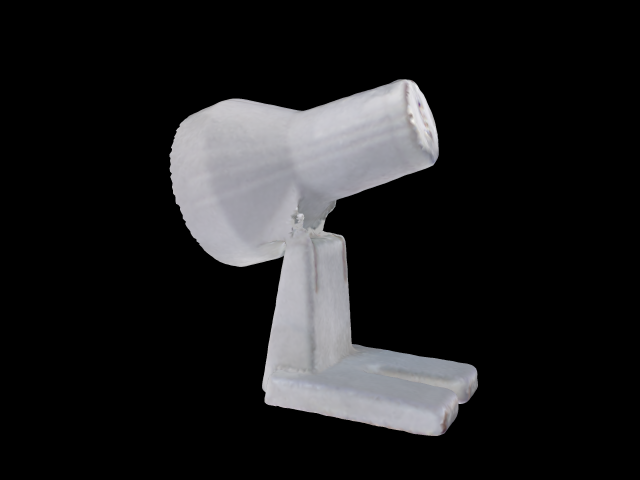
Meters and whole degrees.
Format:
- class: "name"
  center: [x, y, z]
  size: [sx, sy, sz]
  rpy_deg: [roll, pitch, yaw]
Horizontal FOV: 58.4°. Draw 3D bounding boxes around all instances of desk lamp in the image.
- class: "desk lamp"
  center: [0.004, 0.001, 0.400]
  size: [0.202, 0.213, 0.118]
  rpy_deg: [3, 7, 26]
